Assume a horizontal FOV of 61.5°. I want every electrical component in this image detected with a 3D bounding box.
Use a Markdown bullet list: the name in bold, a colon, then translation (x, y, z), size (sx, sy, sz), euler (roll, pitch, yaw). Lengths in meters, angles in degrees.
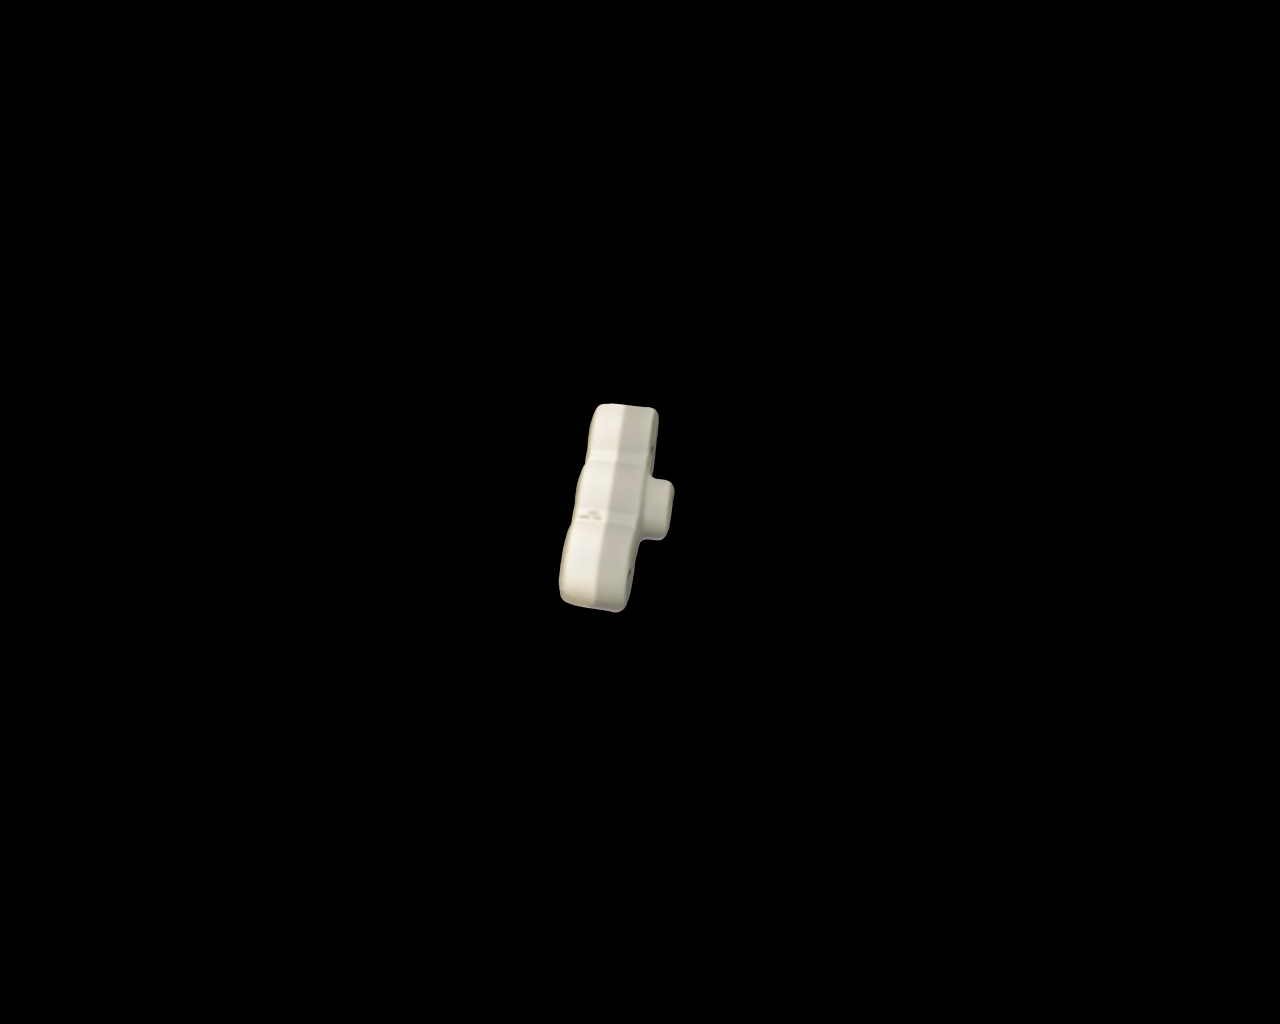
- **electrical component**: translation (0.001, -0.003, 0.650), size (0.074, 0.138, 0.052), euler (7, -32, 5)
